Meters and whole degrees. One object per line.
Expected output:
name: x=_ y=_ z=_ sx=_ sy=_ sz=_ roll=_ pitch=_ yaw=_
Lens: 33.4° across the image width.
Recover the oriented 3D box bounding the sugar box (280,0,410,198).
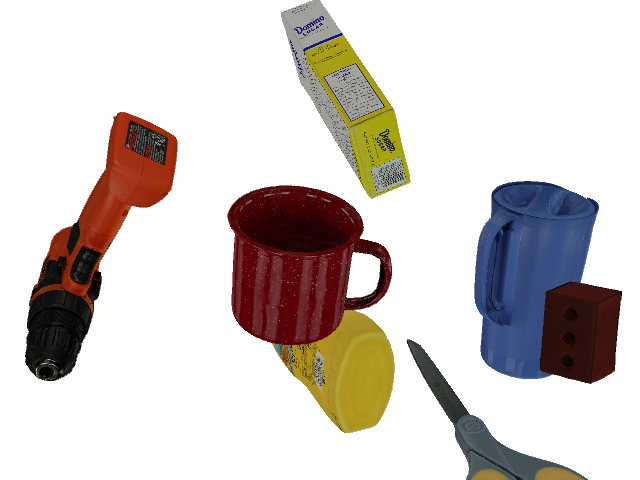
sugar box: x=0.021 y=-0.128 z=0.946 sx=0.048 sy=0.176 sz=0.093 roll=-22 pitch=-41 yaw=-3

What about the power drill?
power drill: x=-0.184 y=0.002 z=0.872 sx=0.057 sy=0.188 sz=0.184 roll=25 pitch=28 yaw=-21

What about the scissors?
scissors: x=0.113 y=0.123 z=0.652 sx=0.096 sy=0.016 sz=0.202 roll=1 pitch=32 yaw=-5

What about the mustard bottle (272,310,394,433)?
mustard bottle: x=-0.005 y=0.083 z=0.948 sx=0.058 sy=0.096 sz=0.192 roll=-10 pitch=27 yaw=-25

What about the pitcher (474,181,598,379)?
pitcher: x=0.266 y=0.055 z=1.378 sx=0.149 sy=0.243 sz=0.145 roll=5 pitch=23 yaw=3

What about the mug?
mug: x=-0.008 y=0.020 z=0.749 sx=0.117 sy=0.081 sz=0.093 roll=6 pitch=32 yaw=-1

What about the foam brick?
foam brick: x=0.233 y=0.082 z=0.958 sx=0.053 sy=0.078 sz=0.051 roll=11 pitch=17 yaw=37
